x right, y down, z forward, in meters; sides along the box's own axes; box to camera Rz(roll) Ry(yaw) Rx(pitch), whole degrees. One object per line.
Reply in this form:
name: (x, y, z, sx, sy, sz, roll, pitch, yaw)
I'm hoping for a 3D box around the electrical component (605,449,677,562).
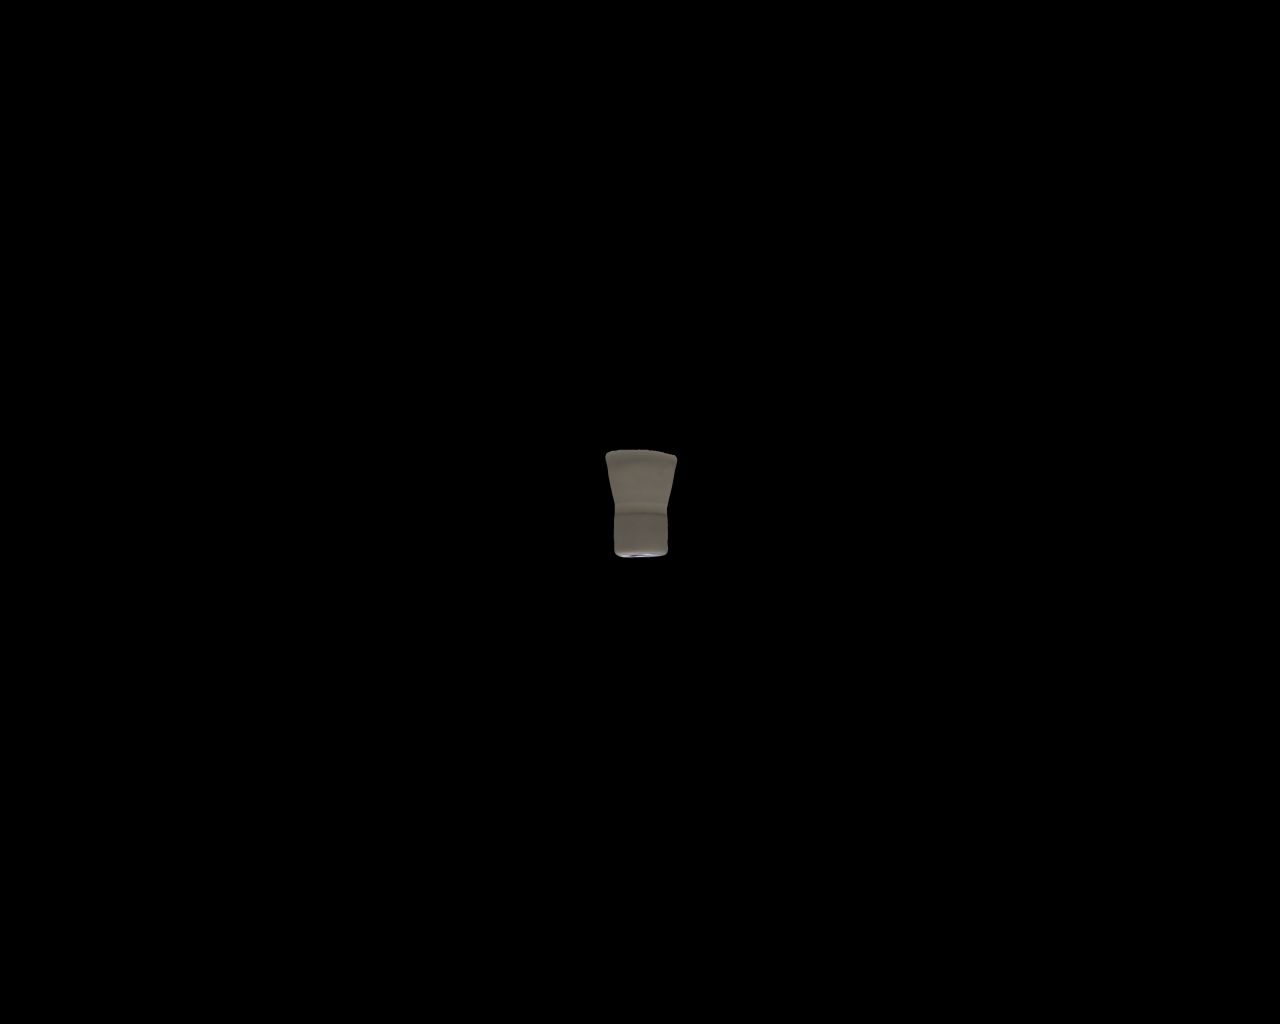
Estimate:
electrical component: (0.001, -0.003, 0.650, 0.044, 0.065, 0.044, 0, -7, 0)
